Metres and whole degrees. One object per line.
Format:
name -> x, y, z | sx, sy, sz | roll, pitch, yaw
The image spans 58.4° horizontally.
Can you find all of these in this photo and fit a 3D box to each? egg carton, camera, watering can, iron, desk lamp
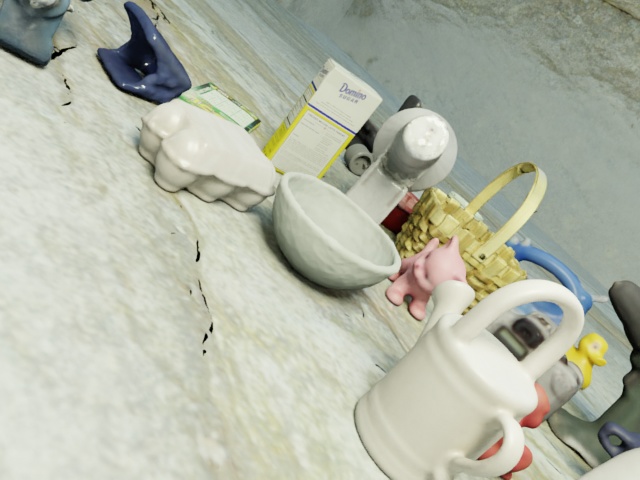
egg carton -> -0.120, -0.090, 0.627 | 0.151, 0.069, 0.107 | 14, 32, -50
camera -> 0.297, 0.157, 0.788 | 0.137, 0.100, 0.143 | 8, 36, -55
watering can -> 0.122, 0.101, 0.464 | 0.101, 0.194, 0.172 | 20, 28, -43
iron -> 0.388, 0.076, 1.059 | 0.258, 0.141, 0.119 | 46, 21, 16
desk lamp -> 0.097, -0.082, 0.778 | 0.118, 0.213, 0.203 | 40, 20, 1

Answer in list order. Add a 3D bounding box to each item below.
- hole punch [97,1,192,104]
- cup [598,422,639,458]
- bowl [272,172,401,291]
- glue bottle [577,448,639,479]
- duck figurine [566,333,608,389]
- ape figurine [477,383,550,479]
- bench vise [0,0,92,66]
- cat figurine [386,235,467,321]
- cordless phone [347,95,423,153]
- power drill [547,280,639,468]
hole punch -> -0.217, -0.239, 0.742 | 0.101, 0.091, 0.108 | 13, 33, -51
cup -> 0.336, 0.268, 0.631 | 0.117, 0.095, 0.092 | 44, 20, 11
bowl -> 0.006, 0.002, 0.644 | 0.168, 0.074, 0.167 | 34, 21, -14
glue bottle -> 0.252, 0.212, 0.488 | 0.078, 0.173, 0.037 | 22, 26, -40
duck figurine -> 0.464, 0.199, 1.011 | 0.078, 0.086, 0.104 | 32, 21, -19
ape figurine -> 0.188, 0.178, 0.564 | 0.076, 0.092, 0.078 | 39, 20, -2
bench vise -> -0.263, -0.304, 0.609 | 0.122, 0.219, 0.207 | 15, 31, -49
cat figurine -> 0.146, 0.039, 0.747 | 0.067, 0.117, 0.128 | 35, 20, -12
cordless phone -> 0.143, -0.250, 1.255 | 0.094, 0.185, 0.147 | 19, 28, -44
power drill -> 0.400, 0.193, 0.734 | 0.229, 0.208, 0.076 | 41, 20, 4
